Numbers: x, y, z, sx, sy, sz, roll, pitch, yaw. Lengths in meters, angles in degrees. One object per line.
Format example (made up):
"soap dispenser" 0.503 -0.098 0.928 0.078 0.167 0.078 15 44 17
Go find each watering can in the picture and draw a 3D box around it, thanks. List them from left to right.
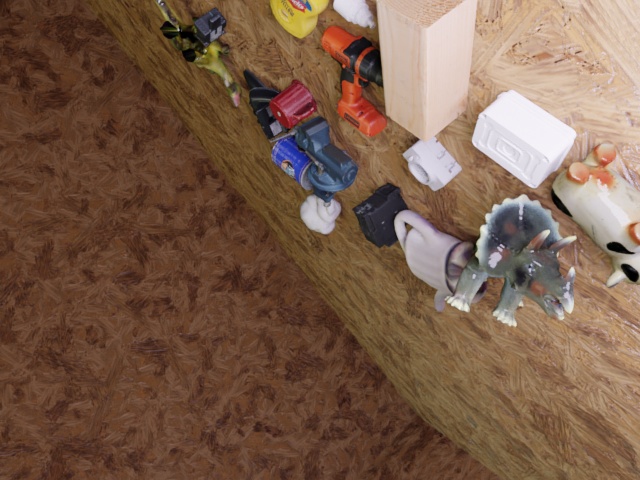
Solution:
"watering can" 0.279 0.074 1.153 0.226 0.105 0.341 29 156 55

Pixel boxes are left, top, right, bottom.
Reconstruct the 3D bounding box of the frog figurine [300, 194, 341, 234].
"frog figurine" 0.005 -0.082 1.622 0.161 0.123 0.136 -136 28 -75

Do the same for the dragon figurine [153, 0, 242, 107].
"dragon figurine" -0.365 -0.565 1.518 0.411 0.122 0.241 50 175 3
